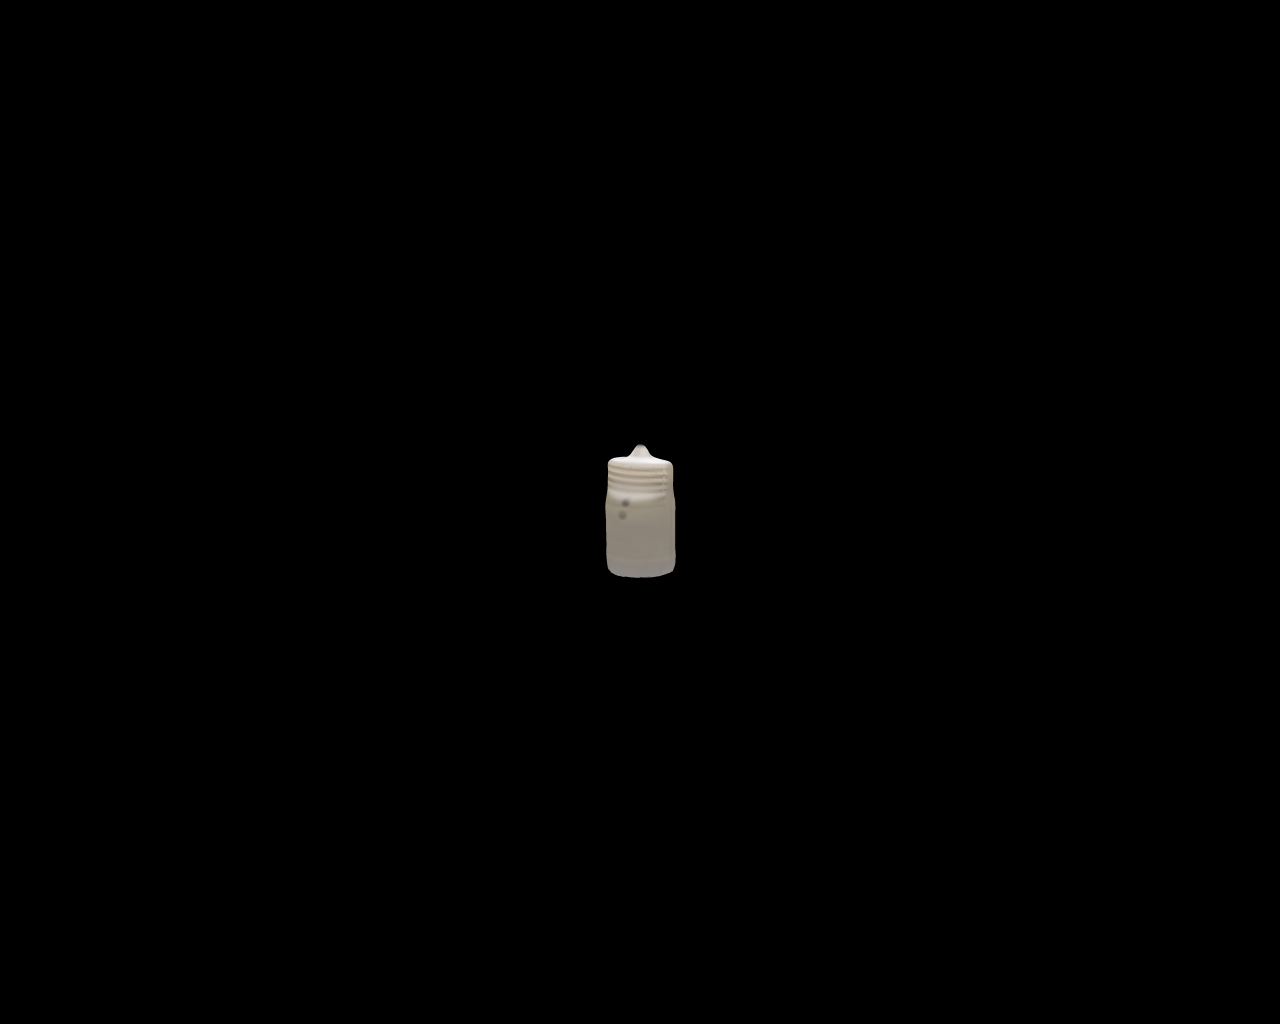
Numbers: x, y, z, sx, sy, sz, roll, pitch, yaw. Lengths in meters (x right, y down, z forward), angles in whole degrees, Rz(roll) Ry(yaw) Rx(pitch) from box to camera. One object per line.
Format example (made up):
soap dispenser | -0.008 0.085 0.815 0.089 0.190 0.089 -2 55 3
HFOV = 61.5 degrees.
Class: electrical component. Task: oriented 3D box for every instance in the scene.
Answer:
electrical component | 0.001 -0.003 0.650 0.043 0.080 0.043 0 12 0
